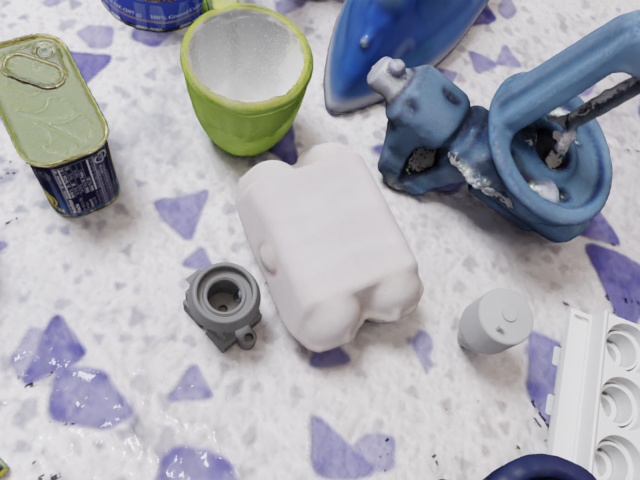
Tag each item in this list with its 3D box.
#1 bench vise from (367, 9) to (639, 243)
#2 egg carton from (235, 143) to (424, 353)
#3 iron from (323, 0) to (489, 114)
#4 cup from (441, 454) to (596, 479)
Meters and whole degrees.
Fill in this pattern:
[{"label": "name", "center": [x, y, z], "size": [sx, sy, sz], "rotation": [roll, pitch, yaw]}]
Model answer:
[{"label": "bench vise", "center": [0.139, -0.081, 0.402], "size": [0.207, 0.219, 0.121], "rotation": [8, 66, -8]}, {"label": "egg carton", "center": [0.004, 0.002, 0.421], "size": [0.107, 0.069, 0.150], "rotation": [-21, 73, -19]}, {"label": "iron", "center": [0.089, -0.233, 0.500], "size": [0.118, 0.141, 0.259], "rotation": [33, 65, 3]}, {"label": "cup", "center": [0.110, 0.178, 0.354], "size": [0.118, 0.095, 0.092], "rotation": [23, 64, -2]}]
